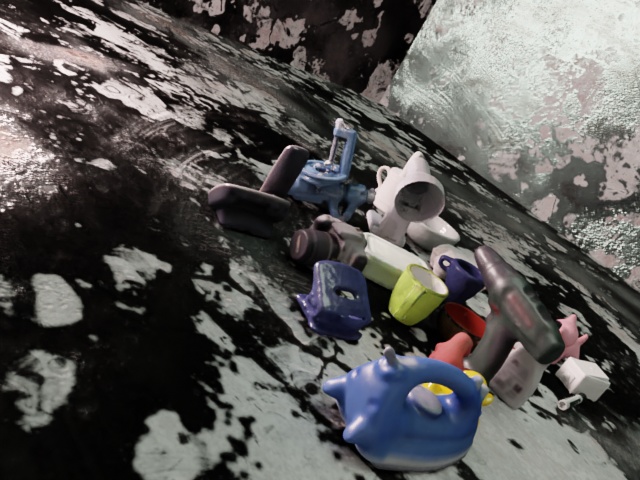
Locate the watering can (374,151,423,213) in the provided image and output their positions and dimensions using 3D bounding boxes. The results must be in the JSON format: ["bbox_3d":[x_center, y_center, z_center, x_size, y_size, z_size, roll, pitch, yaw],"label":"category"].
[{"bbox_3d":[0.249,-0.165,1.655,0.173,0.194,0.101,29,21,-3],"label":"watering can"}]

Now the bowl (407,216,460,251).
[{"bbox_3d":[0.290,-0.019,1.549,0.168,0.074,0.167,26,21,-11],"label":"bowl"}]

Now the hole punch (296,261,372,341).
[{"bbox_3d":[0.032,0.098,0.924,0.109,0.091,0.101,16,25,-33],"label":"hole punch"}]

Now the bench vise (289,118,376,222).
[{"bbox_3d":[0.047,-0.168,1.361,0.208,0.219,0.121,17,25,-32],"label":"bench vise"}]

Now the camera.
[{"bbox_3d":[0.010,0.004,1.092,0.137,0.100,0.142,13,27,-37],"label":"camera"}]

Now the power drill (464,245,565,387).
[{"bbox_3d":[0.298,0.151,0.992,0.076,0.208,0.229,11,29,-41],"label":"power drill"}]

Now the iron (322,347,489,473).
[{"bbox_3d":[0.140,0.210,0.743,0.259,0.141,0.118,17,25,-31],"label":"iron"}]

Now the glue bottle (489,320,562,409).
[{"bbox_3d":[0.367,0.209,1.001,0.037,0.173,0.078,6,32,-47],"label":"glue bottle"}]

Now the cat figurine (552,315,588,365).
[{"bbox_3d":[0.555,0.224,1.294,0.128,0.117,0.067,18,24,-28],"label":"cat figurine"}]

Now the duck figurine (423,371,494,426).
[{"bbox_3d":[0.210,0.233,0.863,0.104,0.086,0.077,29,21,-4],"label":"duck figurine"}]

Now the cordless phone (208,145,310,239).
[{"bbox_3d":[-0.111,-0.108,1.067,0.148,0.185,0.094,13,27,-38],"label":"cordless phone"}]

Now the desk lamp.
[{"bbox_3d":[0.211,-0.093,1.418,0.118,0.213,0.203,25,22,-13],"label":"desk lamp"}]

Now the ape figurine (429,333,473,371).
[{"bbox_3d":[0.223,0.195,0.955,0.076,0.092,0.077,16,25,-33],"label":"ape figurine"}]

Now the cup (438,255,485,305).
[{"bbox_3d":[0.301,0.095,1.279,0.117,0.095,0.092,32,21,6],"label":"cup"}]

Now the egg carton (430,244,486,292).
[{"bbox_3d":[0.347,0.072,1.428,0.150,0.069,0.107,26,21,-11],"label":"egg carton"}]
